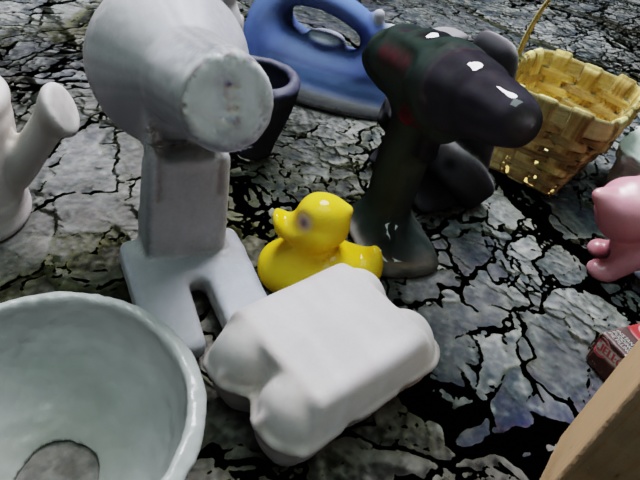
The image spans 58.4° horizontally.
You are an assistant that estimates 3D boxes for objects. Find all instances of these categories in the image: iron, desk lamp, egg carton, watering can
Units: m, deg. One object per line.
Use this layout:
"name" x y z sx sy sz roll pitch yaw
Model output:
"iron" 0.014 -0.254 0.733 0.258 0.141 0.119 20 40 9
"desk lamp" -0.092 -0.059 0.413 0.118 0.213 0.202 -10 44 -25
"egg carton" 0.003 0.078 0.389 0.151 0.069 0.107 -24 51 -36
"watering can" -0.273 -0.095 0.423 0.173 0.194 0.100 -9 44 -24

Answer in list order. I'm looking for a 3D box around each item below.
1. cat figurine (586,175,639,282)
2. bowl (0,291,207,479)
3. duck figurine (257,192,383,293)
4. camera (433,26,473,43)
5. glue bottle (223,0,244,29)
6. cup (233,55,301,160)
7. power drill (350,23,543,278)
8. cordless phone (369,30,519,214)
"cat figurine" 0.310 -0.011 0.541 0.127 0.118 0.067 22 40 11
"bowl" -0.146 0.111 0.305 0.167 0.075 0.167 8 39 -6
"duck figurine" 0.004 0.002 0.468 0.104 0.086 0.077 8 39 -5
"camera" 0.187 -0.237 0.792 0.142 0.101 0.137 35 44 25
"glue bottle" -0.106 -0.218 0.632 0.037 0.173 0.078 15 39 3
"cup" -0.081 -0.130 0.595 0.118 0.095 0.091 -19 49 -33
"power drill" 0.085 -0.073 0.483 0.076 0.208 0.229 -3 42 -18
"cordless phone" 0.131 -0.134 0.587 0.094 0.185 0.147 -18 48 -32
